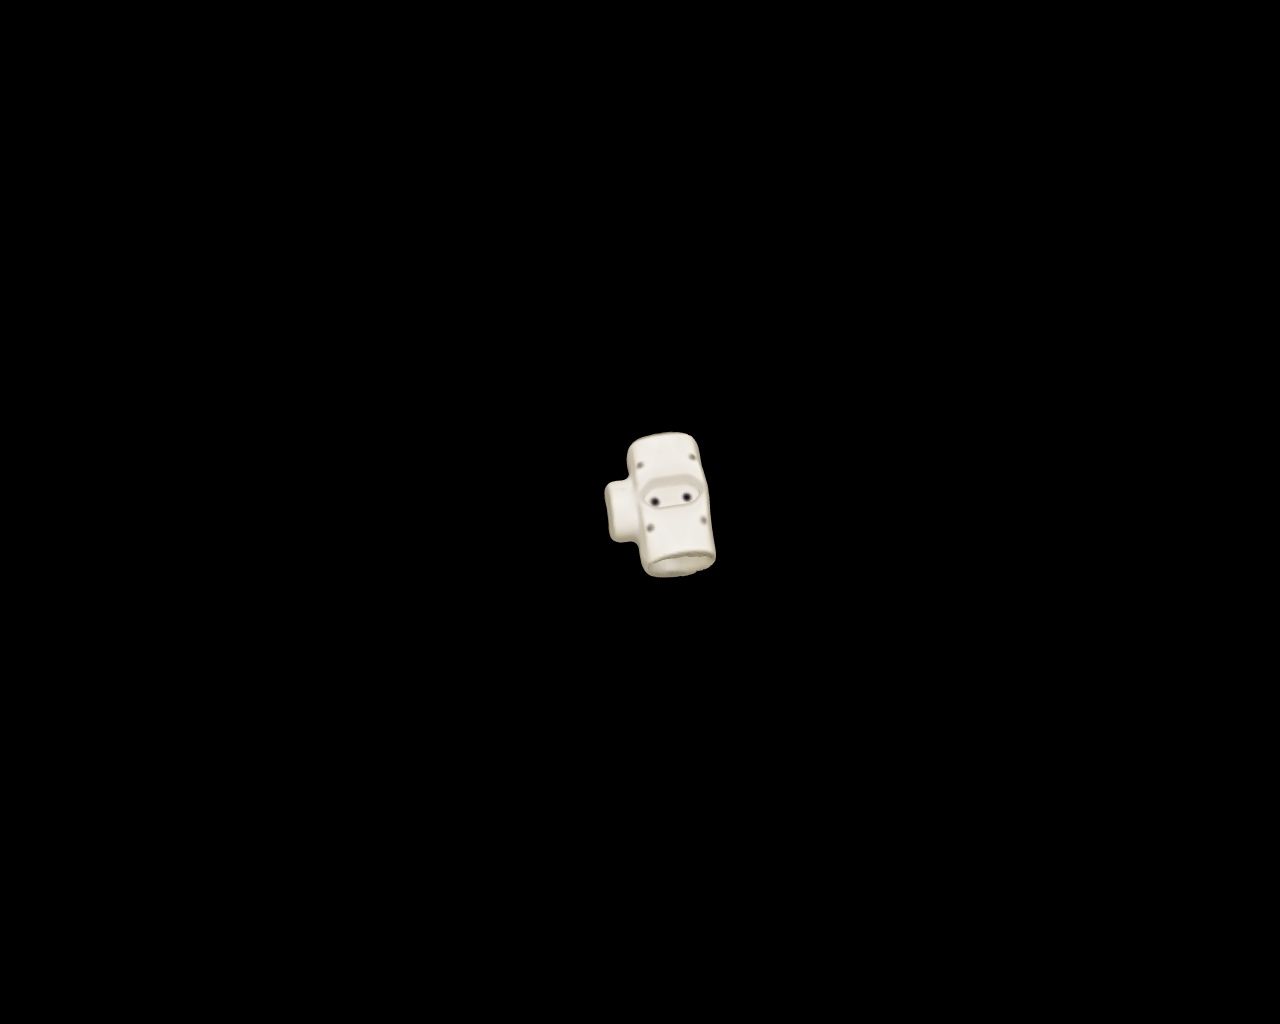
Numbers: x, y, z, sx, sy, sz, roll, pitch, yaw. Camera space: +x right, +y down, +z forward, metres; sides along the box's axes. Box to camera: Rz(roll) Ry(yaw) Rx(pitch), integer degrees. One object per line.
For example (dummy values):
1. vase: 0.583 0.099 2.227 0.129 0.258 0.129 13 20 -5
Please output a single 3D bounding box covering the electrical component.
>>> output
1. electrical component: 0.001 -0.003 0.650 0.079 0.077 0.043 -7 -19 -2
